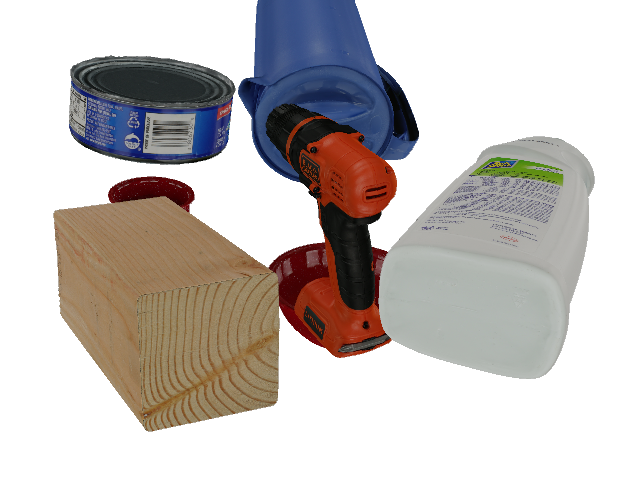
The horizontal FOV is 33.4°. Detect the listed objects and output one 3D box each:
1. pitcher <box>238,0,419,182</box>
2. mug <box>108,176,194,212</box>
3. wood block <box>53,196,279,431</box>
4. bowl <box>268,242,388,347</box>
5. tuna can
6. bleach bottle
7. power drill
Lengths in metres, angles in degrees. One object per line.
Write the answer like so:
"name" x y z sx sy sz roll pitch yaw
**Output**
"pitcher" 0.003 -0.174 1.075 0.145 0.149 0.243 -18 39 10
"mug" -0.192 -0.020 1.180 0.093 0.081 0.117 -15 33 -32
"wood block" -0.111 0.040 0.726 0.090 0.090 0.206 -8 19 -26
"bowl" 0.025 0.063 1.060 0.162 0.055 0.162 4 28 -2
"tuna can" -0.089 -0.070 0.564 0.086 0.034 0.086 7 23 -3
"bleach bottle" 0.122 -0.010 0.643 0.103 0.068 0.250 12 27 21
"power drill" 0.006 -0.011 0.895 0.057 0.188 0.185 -15 29 -19
